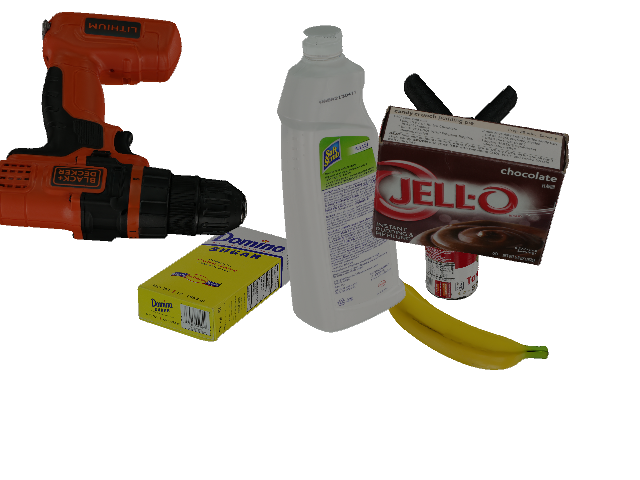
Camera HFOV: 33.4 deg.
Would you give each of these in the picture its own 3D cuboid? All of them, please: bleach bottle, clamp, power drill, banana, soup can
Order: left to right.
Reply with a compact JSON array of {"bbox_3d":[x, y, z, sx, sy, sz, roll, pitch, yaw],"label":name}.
[{"bbox_3d":[-0.145,-0.083,0.787,0.184,0.187,0.057,5,-37,-8],"label":"power drill"},{"bbox_3d":[0.016,-0.053,0.882,0.102,0.251,0.068,-24,33,-33],"label":"bleach bottle"},{"bbox_3d":[0.120,0.084,1.029,0.069,0.037,0.198,1,18,-45],"label":"banana"},{"bbox_3d":[0.163,0.015,1.327,0.068,0.102,0.068,-4,35,2],"label":"soup can"},{"bbox_3d":[0.135,-0.113,1.092,0.120,0.039,0.171,9,44,9],"label":"clamp"}]

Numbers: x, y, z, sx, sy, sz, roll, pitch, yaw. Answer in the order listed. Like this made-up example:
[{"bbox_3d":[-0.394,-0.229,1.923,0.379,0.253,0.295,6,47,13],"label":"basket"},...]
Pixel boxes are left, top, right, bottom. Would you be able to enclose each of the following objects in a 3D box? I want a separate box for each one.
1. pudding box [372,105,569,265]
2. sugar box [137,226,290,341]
[{"bbox_3d":[0.090,-0.033,0.663,0.113,0.039,0.090,8,-37,6],"label":"pudding box"},{"bbox_3d":[-0.102,0.040,1.119,0.093,0.048,0.176,15,31,23],"label":"sugar box"}]
